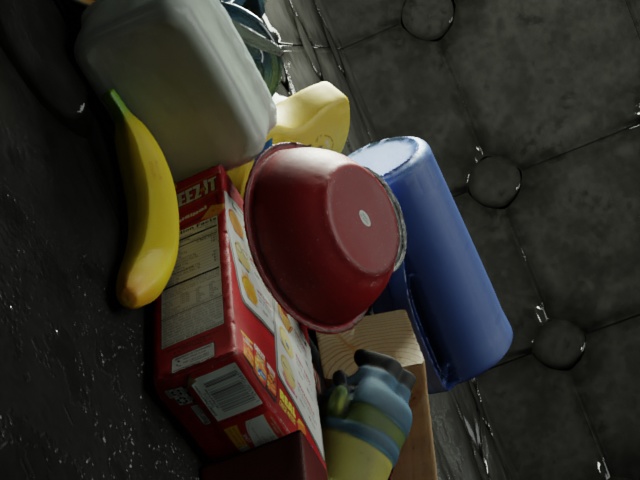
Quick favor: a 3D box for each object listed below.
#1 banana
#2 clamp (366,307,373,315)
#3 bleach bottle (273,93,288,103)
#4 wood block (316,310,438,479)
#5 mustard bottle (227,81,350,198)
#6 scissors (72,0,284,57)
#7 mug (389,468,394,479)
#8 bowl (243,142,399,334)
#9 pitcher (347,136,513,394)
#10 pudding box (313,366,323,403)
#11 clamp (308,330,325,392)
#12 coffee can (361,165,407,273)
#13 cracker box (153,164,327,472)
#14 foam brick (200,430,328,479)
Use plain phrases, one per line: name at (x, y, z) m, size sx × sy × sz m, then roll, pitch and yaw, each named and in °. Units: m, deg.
banana at (-0.130, -0.020, 0.771) m, size 0.069 × 0.037 × 0.198 m, roll 32°, pitch 33°, yaw -44°
clamp at (0.037, 0.098, 1.218) m, size 0.210 × 0.036 × 0.164 m, roll 104°, pitch 10°, yaw -57°
bleach bottle at (-0.043, -0.093, 1.177) m, size 0.068 × 0.103 × 0.251 m, roll 51°, pitch 19°, yaw -34°
wood block at (0.056, 0.182, 1.003) m, size 0.091 × 0.090 × 0.206 m, roll -103°, pitch -177°, yaw -61°
mustard bottle at (-0.056, -0.079, 0.991) m, size 0.058 × 0.191 × 0.096 m, roll 43°, pitch -43°, yaw 21°
scissors at (-0.112, -0.209, 0.847) m, size 0.016 × 0.201 × 0.096 m, roll -116°, pitch -141°, yaw -57°
mug at (0.038, 0.235, 0.923) m, size 0.081 × 0.093 × 0.117 m, roll 56°, pitch 54°, yaw -69°
bowl at (0.014, -0.009, 0.846) m, size 0.161 × 0.055 × 0.162 m, roll 25°, pitch 56°, yaw -44°
pitcher at (0.097, 0.027, 1.079) m, size 0.149 × 0.144 × 0.243 m, roll 23°, pitch -38°, yaw 58°
pudding box at (-0.022, 0.145, 0.970) m, size 0.113 × 0.039 × 0.090 m, roll -98°, pitch 166°, yaw -49°
clamp at (-0.004, 0.134, 1.090) m, size 0.120 × 0.039 × 0.171 m, roll -85°, pitch 152°, yaw -70°
coffee can at (-0.006, 0.001, 0.979) m, size 0.102 × 0.141 × 0.103 m, roll 24°, pitch 57°, yaw -42°
cracker box at (-0.064, 0.072, 0.815) m, size 0.214 × 0.072 × 0.164 m, roll -101°, pitch 166°, yaw -50°
foam brick at (-0.036, 0.176, 0.729) m, size 0.051 × 0.078 × 0.053 m, roll -102°, pitch 166°, yaw -49°
